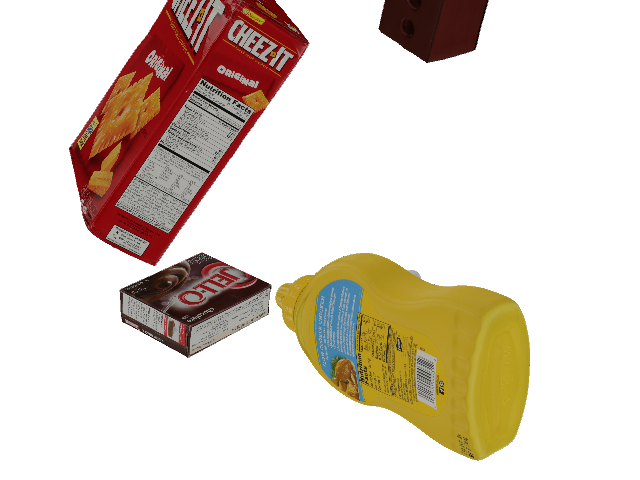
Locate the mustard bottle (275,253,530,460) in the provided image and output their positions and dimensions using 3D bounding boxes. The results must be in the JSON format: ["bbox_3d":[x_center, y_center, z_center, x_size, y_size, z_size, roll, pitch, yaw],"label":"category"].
[{"bbox_3d":[0.039,0.060,0.669,0.058,0.096,0.192,-20,26,-38],"label":"mustard bottle"}]

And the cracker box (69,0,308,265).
[{"bbox_3d":[-0.115,-0.112,0.852,0.072,0.214,0.164,28,17,-29],"label":"cracker box"}]

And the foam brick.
[{"bbox_3d":[0.081,-0.170,0.729,0.051,0.078,0.053,-24,51,-35],"label":"foam brick"}]

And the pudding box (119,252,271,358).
[{"bbox_3d":[-0.114,0.057,0.985,0.090,0.039,0.113,22,33,32],"label":"pudding box"}]

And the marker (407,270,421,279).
[{"bbox_3d":[0.084,0.062,0.860,0.020,0.020,0.121,0,29,-9],"label":"marker"}]
